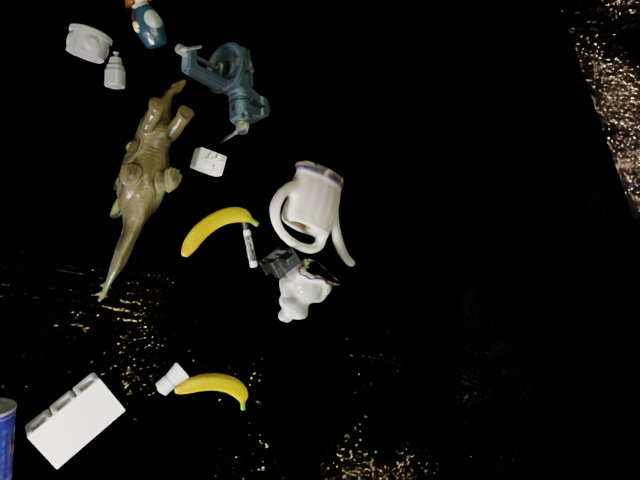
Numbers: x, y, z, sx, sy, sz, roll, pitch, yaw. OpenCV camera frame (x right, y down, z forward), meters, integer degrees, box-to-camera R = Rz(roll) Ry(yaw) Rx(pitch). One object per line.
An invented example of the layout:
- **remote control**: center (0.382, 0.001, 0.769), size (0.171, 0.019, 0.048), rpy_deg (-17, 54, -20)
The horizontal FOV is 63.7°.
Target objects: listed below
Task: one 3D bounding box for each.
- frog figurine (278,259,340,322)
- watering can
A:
- **frog figurine**: center (-0.046, 0.132, 1.307), size (0.137, 0.125, 0.157), rpy_deg (12, 121, -43)
- **watering can**: center (0.004, -0.067, 1.329), size (0.344, 0.104, 0.226), rpy_deg (28, 74, -46)
